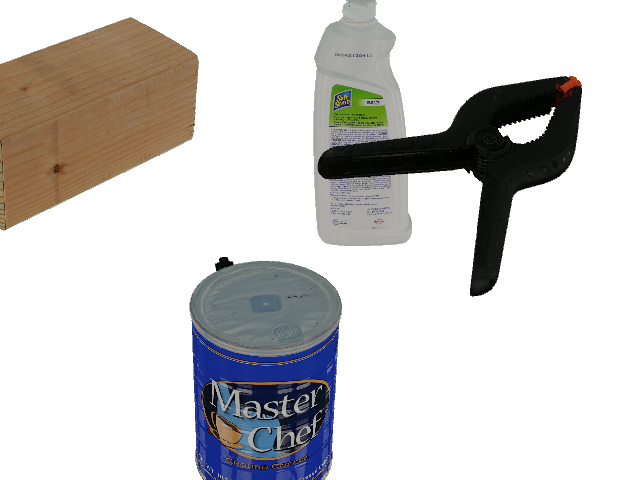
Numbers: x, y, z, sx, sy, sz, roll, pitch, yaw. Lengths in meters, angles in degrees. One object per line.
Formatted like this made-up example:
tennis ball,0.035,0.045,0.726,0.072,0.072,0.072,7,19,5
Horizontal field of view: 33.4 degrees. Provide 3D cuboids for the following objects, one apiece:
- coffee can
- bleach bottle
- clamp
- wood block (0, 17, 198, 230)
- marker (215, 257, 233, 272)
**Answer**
coffee can,-0.039,0.100,0.755,0.103,0.140,0.103,2,32,-1
bleach bottle,0.044,-0.117,1.049,0.102,0.251,0.068,-2,31,-3
clamp,0.126,-0.054,0.783,0.209,0.165,0.036,-29,-33,-21
wood block,-0.207,-0.103,0.890,0.090,0.091,0.205,32,43,26
marker,-0.093,0.076,1.097,0.020,0.121,0.020,-5,15,1
